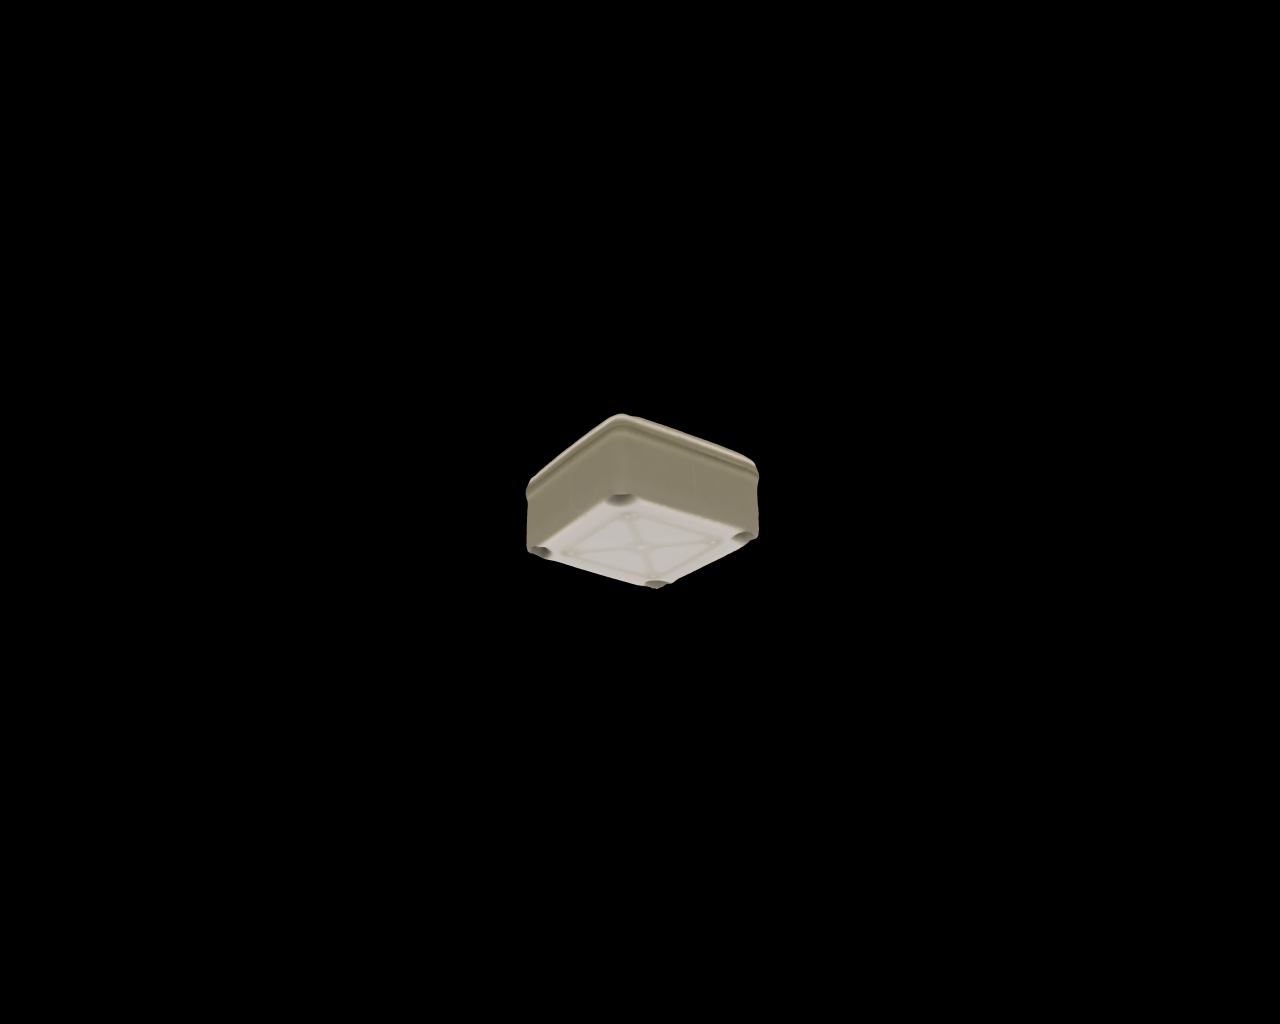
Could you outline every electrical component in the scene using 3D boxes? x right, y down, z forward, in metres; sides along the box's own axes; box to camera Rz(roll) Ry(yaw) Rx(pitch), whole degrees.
[{"bbox_3d":[0.001,-0.003,0.650,0.109,0.056,0.108,18,-32,-31],"label":"electrical component"}]
